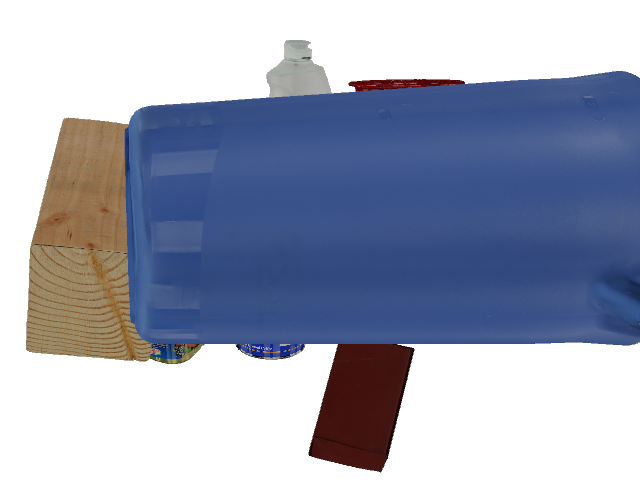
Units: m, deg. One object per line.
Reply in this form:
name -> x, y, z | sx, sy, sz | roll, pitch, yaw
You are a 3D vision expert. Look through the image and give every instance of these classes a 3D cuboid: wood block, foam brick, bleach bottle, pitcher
wood block -> -0.167, -0.008, 0.822 | 0.090, 0.091, 0.206 | 6, 30, -11
foam brick -> 0.027, 0.108, 0.714 | 0.051, 0.078, 0.053 | 15, -24, 3
bleach bottle -> -0.039, -0.101, 1.220 | 0.102, 0.251, 0.068 | -5, 21, -22
pitcher -> 0.031, -0.017, 0.510 | 0.242, 0.145, 0.149 | -2, -8, -9

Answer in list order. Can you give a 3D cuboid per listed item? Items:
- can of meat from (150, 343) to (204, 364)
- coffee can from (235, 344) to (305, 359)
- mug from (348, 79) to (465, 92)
can of meat -> -0.137, 0.060, 1.039 | 0.057, 0.084, 0.102 | 9, 27, 22
coffee can -> -0.070, 0.084, 1.522 | 0.103, 0.140, 0.103 | 2, 22, -1
mug -> 0.080, -0.086, 0.852 | 0.117, 0.081, 0.093 | 5, 12, 27
